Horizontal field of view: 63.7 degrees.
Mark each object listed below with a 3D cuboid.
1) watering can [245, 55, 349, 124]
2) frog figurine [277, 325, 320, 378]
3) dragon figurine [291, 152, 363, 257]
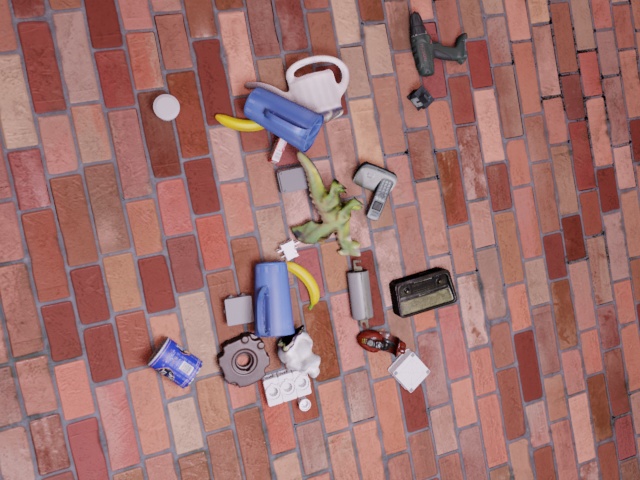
[{"bbox_3d":[-0.060,-0.487,1.735,0.347,0.223,0.105,-17,8,1],"label":"watering can"},{"bbox_3d":[-0.063,0.385,1.729,0.121,0.158,0.140,-24,19,29],"label":"frog figurine"},{"bbox_3d":[0.005,-0.087,1.738,0.406,0.242,0.123,39,4,-20],"label":"dragon figurine"}]
